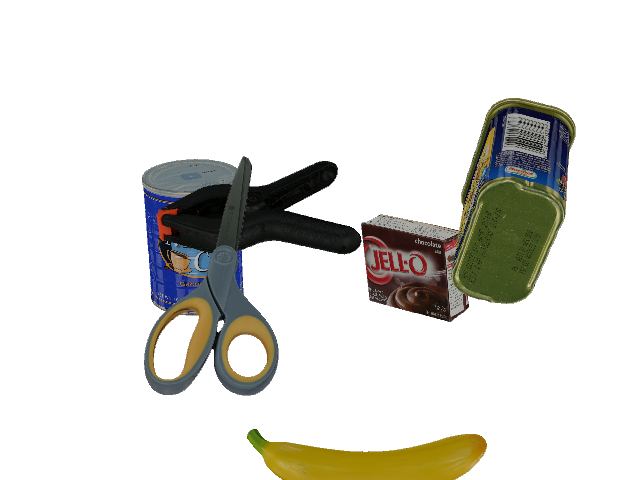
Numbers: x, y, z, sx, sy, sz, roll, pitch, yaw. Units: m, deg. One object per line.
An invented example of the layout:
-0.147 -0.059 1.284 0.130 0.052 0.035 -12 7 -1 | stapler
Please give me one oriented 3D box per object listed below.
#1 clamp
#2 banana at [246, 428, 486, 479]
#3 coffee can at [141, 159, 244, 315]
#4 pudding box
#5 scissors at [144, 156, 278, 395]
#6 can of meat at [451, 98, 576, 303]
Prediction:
-0.053 -0.029 0.922 0.171 0.039 0.120 1 31 -2 | clamp
0.042 0.175 0.845 0.197 0.037 0.069 4 40 -8 | banana
-0.135 -0.005 1.143 0.103 0.140 0.103 0 23 0 | coffee can
0.097 0.027 1.103 0.114 0.090 0.039 11 29 41 | pudding box
-0.052 0.027 0.738 0.096 0.201 0.016 21 -35 10 | scissors
0.119 -0.022 0.665 0.057 0.102 0.084 15 43 3 | can of meat
